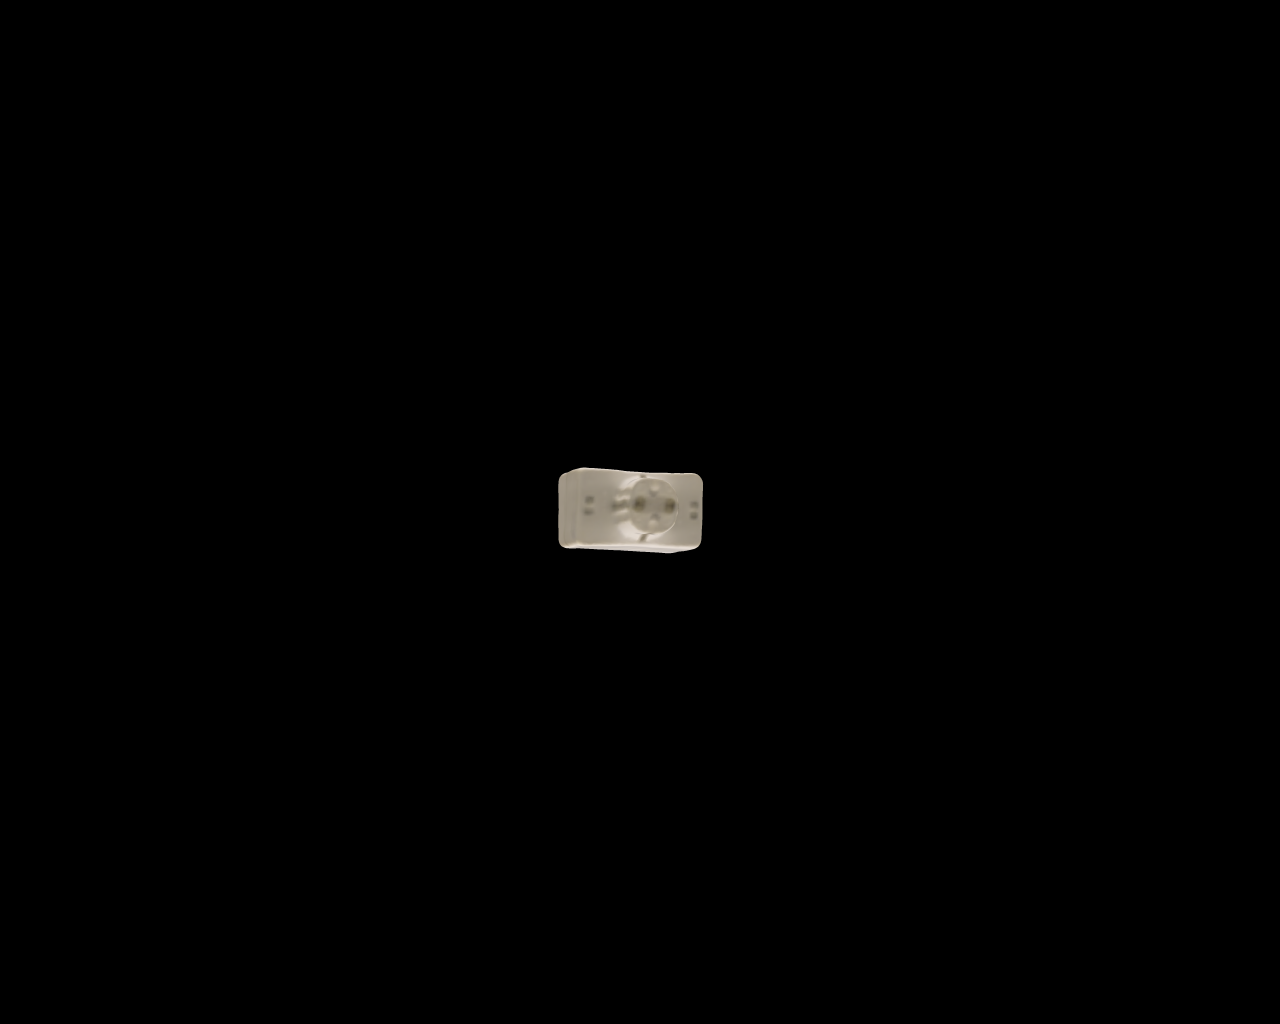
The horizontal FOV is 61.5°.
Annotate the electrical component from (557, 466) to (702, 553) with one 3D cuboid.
[{"bbox_3d":[0.001,-0.003,0.650,0.083,0.047,0.075,3,-7,-22],"label":"electrical component"}]
